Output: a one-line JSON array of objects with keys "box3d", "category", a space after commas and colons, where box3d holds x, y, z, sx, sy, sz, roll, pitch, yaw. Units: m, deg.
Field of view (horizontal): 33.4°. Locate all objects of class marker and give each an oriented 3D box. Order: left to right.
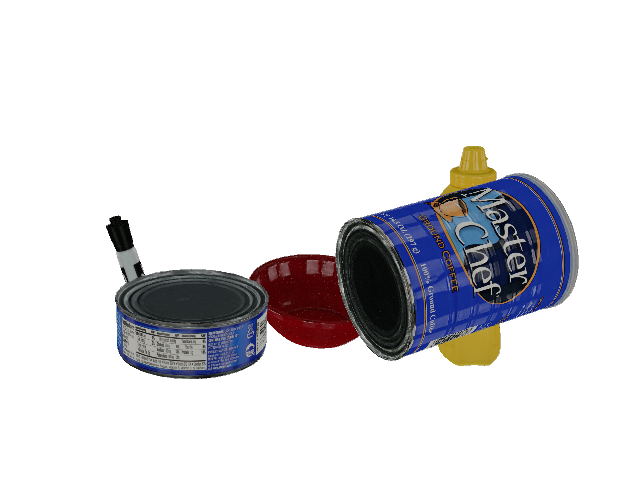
[{"box3d": [-0.156, 0.036, 0.904, 0.020, 0.121, 0.020, -14, 18, 4], "category": "marker"}]

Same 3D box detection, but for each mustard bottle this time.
[{"box3d": [0.136, 0.010, 0.966, 0.058, 0.192, 0.096, 0, 17, 4], "category": "mustard bottle"}]

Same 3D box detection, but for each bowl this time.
[{"box3d": [-0.002, 0.075, 1.204, 0.162, 0.055, 0.162, 4, 26, -2], "category": "bowl"}]

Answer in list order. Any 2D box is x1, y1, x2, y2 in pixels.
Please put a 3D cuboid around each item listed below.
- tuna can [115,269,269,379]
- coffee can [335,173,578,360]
[{"box3d": [-0.072, 0.046, 0.603, 0.086, 0.034, 0.086, 2, 18, -1], "category": "tuna can"}, {"box3d": [0.096, 0.017, 0.761, 0.140, 0.103, 0.103, -16, 6, -24], "category": "coffee can"}]
